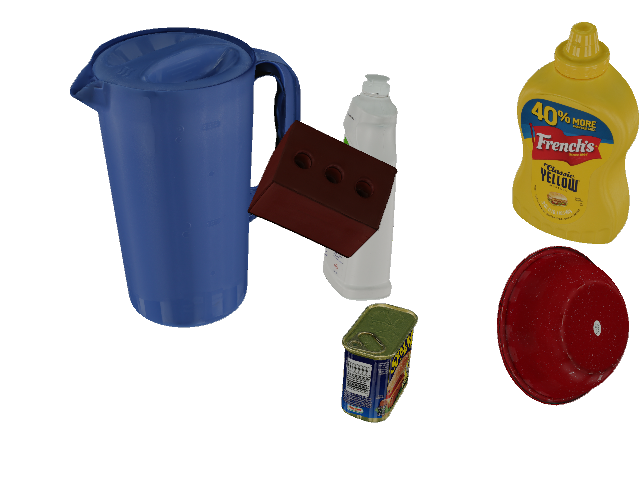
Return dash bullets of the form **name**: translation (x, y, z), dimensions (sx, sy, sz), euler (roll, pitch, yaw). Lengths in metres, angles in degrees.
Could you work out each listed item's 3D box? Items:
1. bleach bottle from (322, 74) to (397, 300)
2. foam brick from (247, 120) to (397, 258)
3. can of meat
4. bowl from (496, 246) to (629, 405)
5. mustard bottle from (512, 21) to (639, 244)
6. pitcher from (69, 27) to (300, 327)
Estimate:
- **bleach bottle**: translation (0.054, -0.064, 1.235), dimensions (0.068, 0.251, 0.103), euler (-2, 23, -20)
- **foam brick**: translation (0.001, -0.033, 0.706), dimensions (0.078, 0.053, 0.051), euler (24, -28, -9)
- **can of meat**: translation (0.060, 0.127, 1.108), dimensions (0.057, 0.084, 0.102), euler (13, 28, 19)
- **bowl**: translation (0.254, 0.086, 1.061), dimensions (0.161, 0.162, 0.055), euler (0, -1, -31)
- **mustard bottle**: translation (0.206, -0.088, 0.859), dimensions (0.096, 0.191, 0.058), euler (24, 50, 30)
- **pitcher**: translation (-0.109, -0.052, 0.915), dimensions (0.149, 0.243, 0.144), euler (14, 35, 20)
